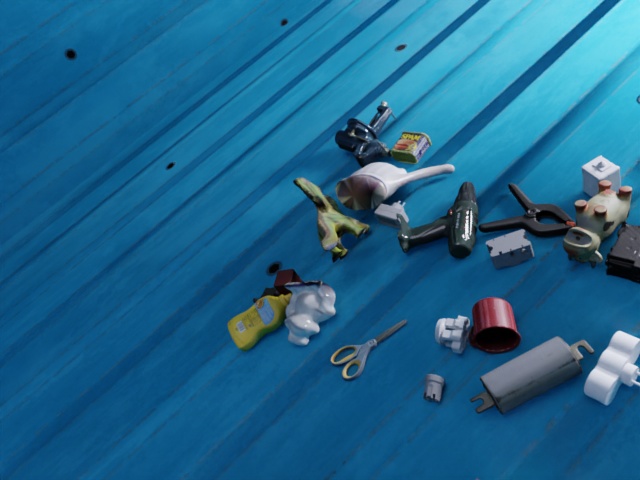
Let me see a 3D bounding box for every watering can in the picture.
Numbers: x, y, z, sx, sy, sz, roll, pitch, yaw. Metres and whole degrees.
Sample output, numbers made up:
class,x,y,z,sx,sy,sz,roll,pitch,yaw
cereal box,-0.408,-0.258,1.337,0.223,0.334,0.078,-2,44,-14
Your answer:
class,x,y,z,sx,sy,sz,roll,pitch,yaw
watering can,0.191,-0.167,1.475,0.346,0.103,0.228,-3,20,32

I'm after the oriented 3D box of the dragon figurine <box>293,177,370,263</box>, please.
class,x,y,z,sx,sy,sz,roll,pitch,yaw
dragon figurine,0.004,-0.070,1.383,0.121,0.410,0.244,-45,78,11

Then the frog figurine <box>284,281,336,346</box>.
class,x,y,z,sx,sy,sz,roll,pitch,yaw
frog figurine,-0.025,0.185,1.311,0.137,0.122,0.160,-5,83,20
